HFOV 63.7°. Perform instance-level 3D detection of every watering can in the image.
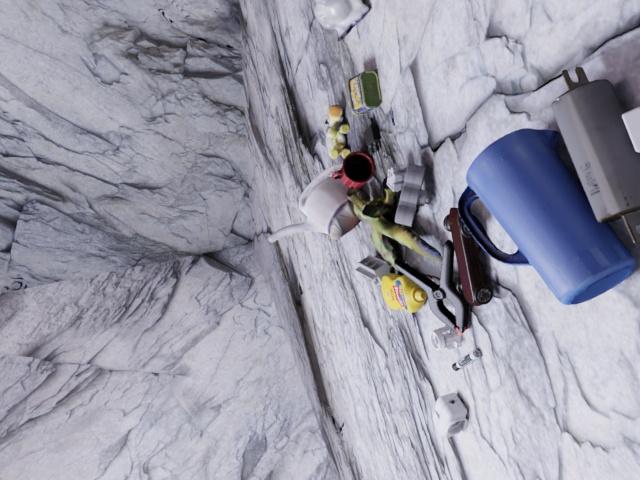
[{"bbox_3d":[0.005,-0.079,1.572,0.228,0.347,0.102,42,3,39],"label":"watering can"}]

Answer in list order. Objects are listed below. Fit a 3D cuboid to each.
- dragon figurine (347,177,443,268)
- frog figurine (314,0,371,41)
[{"bbox_3d":[0.187,-0.016,1.327,0.122,0.418,0.237,-28,-41,-7],"label":"dragon figurine"},{"bbox_3d":[0.035,-0.604,1.291,0.136,0.125,0.157,-20,-45,41],"label":"frog figurine"}]
